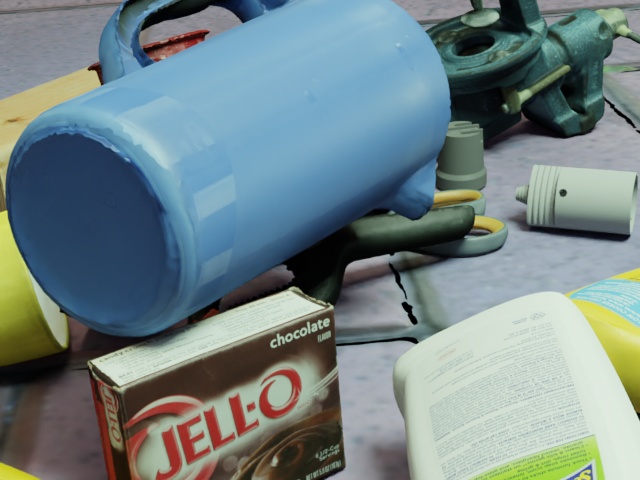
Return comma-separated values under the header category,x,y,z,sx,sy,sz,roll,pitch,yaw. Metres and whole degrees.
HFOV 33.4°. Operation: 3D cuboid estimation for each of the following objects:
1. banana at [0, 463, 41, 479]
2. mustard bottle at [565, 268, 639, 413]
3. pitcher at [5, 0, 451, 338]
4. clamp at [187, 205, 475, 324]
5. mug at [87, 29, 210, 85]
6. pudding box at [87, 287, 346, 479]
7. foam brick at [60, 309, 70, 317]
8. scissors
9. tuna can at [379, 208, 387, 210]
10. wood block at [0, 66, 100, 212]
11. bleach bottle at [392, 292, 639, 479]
category,x,y,z,sx,sy,sz,roll,pitch,yaw
banana,-0.126,0.117,0.458,0.198,0.069,0.037,7,52,37
mustard bottle,0.176,0.048,0.562,0.191,0.058,0.096,-16,23,-25
pitcher,-0.047,-0.054,0.550,0.149,0.145,0.242,12,26,27
clamp,-0.004,0.001,0.673,0.164,0.036,0.209,29,53,9
mug,-0.110,-0.100,0.771,0.093,0.081,0.117,-19,9,-10
pudding box,-0.044,0.081,0.489,0.113,0.090,0.039,-21,29,-32
foam brick,-0.122,0.010,0.650,0.051,0.078,0.053,1,-13,11
scissors,0.043,0.003,0.732,0.201,0.016,0.096,-19,29,-28
tuna can,0.040,-0.065,0.795,0.034,0.086,0.086,7,27,19
wood block,-0.198,-0.068,0.833,0.091,0.090,0.205,13,30,30
bleach bottle,0.076,0.102,0.393,0.103,0.068,0.250,-28,13,14
